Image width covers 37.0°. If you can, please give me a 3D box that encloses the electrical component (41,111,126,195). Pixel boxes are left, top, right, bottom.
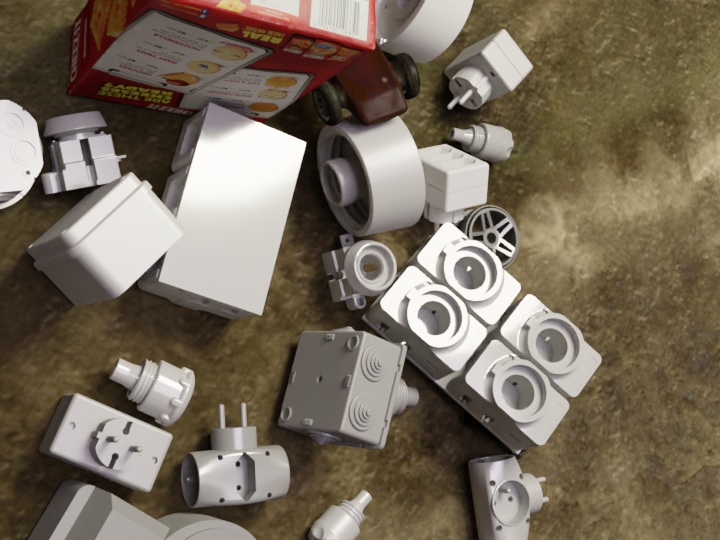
[{"bbox_3d":[-0.216,-0.091,0.829,0.066,0.048,0.055,-14,98,-30],"label":"electrical component"}]

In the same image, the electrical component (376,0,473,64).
[{"bbox_3d":[0.058,-0.238,0.968,0.060,0.108,0.108,22,73,-32],"label":"electrical component"}]

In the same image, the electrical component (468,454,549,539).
[{"bbox_3d":[0.141,0.208,0.987,0.079,0.044,0.077,-6,86,-29],"label":"electrical component"}]

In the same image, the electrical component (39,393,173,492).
[{"bbox_3d":[-0.183,0.129,0.799,0.083,0.076,0.047,29,70,-23],"label":"electrical component"}]

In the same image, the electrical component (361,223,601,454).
[{"bbox_3d":[0.110,0.059,0.953,0.186,0.060,0.105,41,68,-2],"label":"electrical component"}]

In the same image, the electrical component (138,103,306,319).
[{"bbox_3d":[-0.112,-0.044,0.870,0.089,0.062,0.150,20,74,-25],"label":"electrical component"}]

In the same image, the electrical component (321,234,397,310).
[{"bbox_3d":[0.000,0.000,0.930,0.048,0.055,0.066,-14,90,-30],"label":"electrical component"}]

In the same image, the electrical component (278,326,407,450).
[{"bbox_3d":[-0.017,0.096,0.884,0.048,0.100,0.099,26,71,-37],"label":"electrical component"}]

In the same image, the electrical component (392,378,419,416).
[{"bbox_3d":[0.022,0.108,0.935,0.062,0.048,0.048,9,79,-35],"label":"electrical component"}]

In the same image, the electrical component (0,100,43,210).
[{"bbox_3d":[-0.275,-0.085,0.791,0.080,0.051,0.080,4,81,-29],"label":"electrical component"}]

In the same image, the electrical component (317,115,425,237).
[{"bbox_3d":[0.002,-0.080,0.915,0.060,0.108,0.108,-19,92,-24],"label":"electrical component"}]

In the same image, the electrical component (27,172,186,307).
[{"bbox_3d":[-0.190,-0.021,0.794,0.057,0.113,0.078,50,63,-17],"label":"electrical component"}]

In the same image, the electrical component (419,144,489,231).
[{"bbox_3d":[0.077,-0.067,0.982,0.047,0.066,0.076,-14,119,-30],"label":"electrical component"}]

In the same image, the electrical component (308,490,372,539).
[{"bbox_3d":[-0.013,0.211,0.906,0.061,0.035,0.035,-44,104,-29],"label":"electrical component"}]

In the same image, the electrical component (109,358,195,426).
[{"bbox_3d":[-0.163,0.089,0.835,0.062,0.048,0.048,28,70,-16],"label":"electrical component"}]

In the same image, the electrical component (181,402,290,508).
[{"bbox_3d":[-0.101,0.146,0.861,0.077,0.043,0.079,0,83,-29],"label":"electrical component"}]

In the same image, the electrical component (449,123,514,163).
[{"bbox_3d":[0.113,-0.123,1.023,0.061,0.035,0.035,10,78,-25],"label":"electrical component"}]

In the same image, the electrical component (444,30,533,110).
[{"bbox_3d":[0.110,-0.177,1.010,0.047,0.066,0.076,49,64,-15],"label":"electrical component"}]
